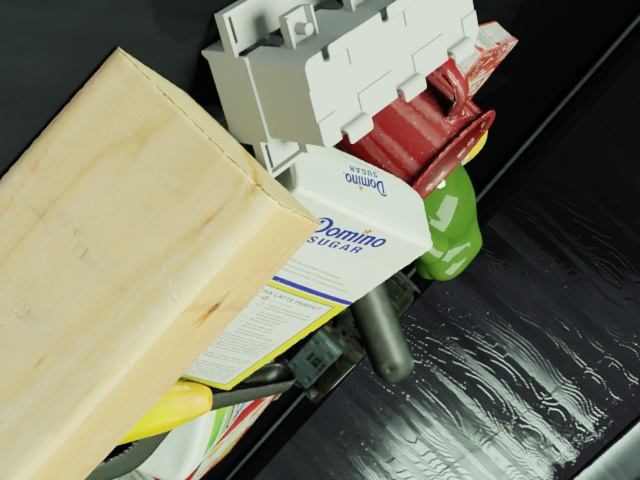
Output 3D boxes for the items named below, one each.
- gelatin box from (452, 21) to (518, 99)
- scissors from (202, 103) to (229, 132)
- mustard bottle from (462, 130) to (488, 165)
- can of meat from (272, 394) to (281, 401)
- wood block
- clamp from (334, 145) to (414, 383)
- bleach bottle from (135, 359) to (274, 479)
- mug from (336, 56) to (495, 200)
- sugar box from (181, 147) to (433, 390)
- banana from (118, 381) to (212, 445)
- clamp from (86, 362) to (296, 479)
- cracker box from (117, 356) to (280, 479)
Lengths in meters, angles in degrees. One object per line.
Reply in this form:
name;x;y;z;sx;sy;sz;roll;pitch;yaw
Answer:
gelatin box;0.118;-0.138;0.870;0.073;0.030;0.089;-52;169;29
scissors;-0.112;0.011;0.537;0.202;0.016;0.096;-47;171;5
mustard bottle;0.064;-0.044;0.944;0.191;0.058;0.096;-44;174;-17
can of meat;-0.071;0.150;1.177;0.083;0.057;0.102;-29;160;-54
wood block;-0.107;0.036;0.439;0.206;0.090;0.090;-47;170;5
clamp;0.016;0.002;0.639;0.039;0.120;0.171;-26;129;9
bleach bottle;-0.088;0.116;0.920;0.250;0.068;0.103;-35;141;-72
mug;0.056;-0.081;0.683;0.093;0.081;0.117;-41;169;-30
sugar box;-0.034;0.017;0.574;0.093;0.048;0.176;23;133;-35
banana;-0.156;0.125;0.638;0.198;0.037;0.069;-34;140;23
clamp;-0.111;0.109;0.736;0.210;0.036;0.164;-41;137;-10
cracker box;-0.138;0.199;1.045;0.213;0.072;0.164;-36;167;-51
